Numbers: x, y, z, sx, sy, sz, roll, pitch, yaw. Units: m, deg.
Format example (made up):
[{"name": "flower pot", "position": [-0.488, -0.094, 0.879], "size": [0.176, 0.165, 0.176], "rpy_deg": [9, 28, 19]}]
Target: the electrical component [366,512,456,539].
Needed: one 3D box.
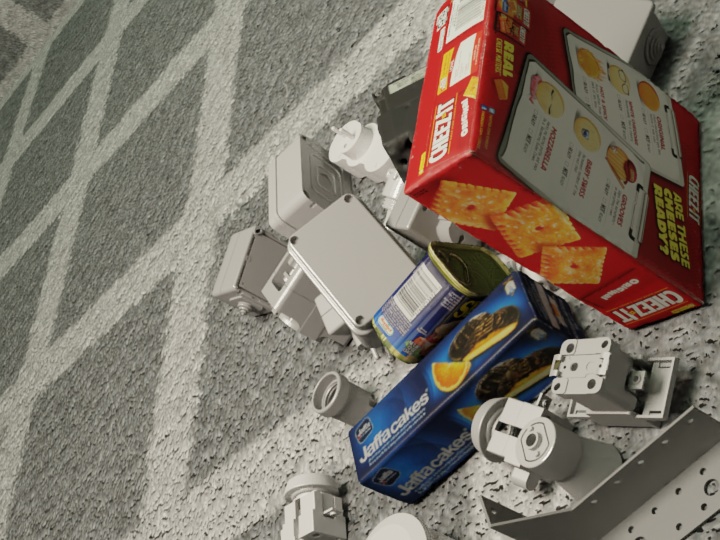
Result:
[{"name": "electrical component", "position": [0.036, 0.222, 0.782], "size": [0.080, 0.051, 0.080], "rpy_deg": [-38, 36, 34]}]

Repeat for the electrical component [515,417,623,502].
[{"name": "electrical component", "position": [0.134, 0.123, 0.703], "size": [0.044, 0.065, 0.044], "rpy_deg": [-38, 36, 34]}]

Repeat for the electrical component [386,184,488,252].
[{"name": "electrical component", "position": [0.080, -0.037, 0.913], "size": [0.076, 0.083, 0.047], "rpy_deg": [11, 74, 60]}]

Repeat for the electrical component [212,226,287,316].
[{"name": "electrical component", "position": [-0.123, 0.009, 1.211], "size": [0.061, 0.062, 0.096], "rpy_deg": [-16, 51, 51]}]

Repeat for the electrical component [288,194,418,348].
[{"name": "electrical component", "position": [0.000, 0.000, 0.920], "size": [0.078, 0.057, 0.113], "rpy_deg": [-38, 67, -5]}]

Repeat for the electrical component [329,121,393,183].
[{"name": "electrical component", "position": [0.003, -0.130, 1.127], "size": [0.052, 0.074, 0.138], "rpy_deg": [-62, 29, -2]}]

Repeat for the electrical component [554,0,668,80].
[{"name": "electrical component", "position": [0.191, -0.170, 0.871], "size": [0.100, 0.048, 0.099], "rpy_deg": [17, 78, 40]}]

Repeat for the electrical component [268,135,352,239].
[{"name": "electrical component", "position": [-0.055, -0.081, 1.169], "size": [0.057, 0.078, 0.113], "rpy_deg": [-40, 35, 28]}]

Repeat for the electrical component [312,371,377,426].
[{"name": "electrical component", "position": [-0.014, 0.117, 0.959], "size": [0.040, 0.046, 0.040], "rpy_deg": [-38, 36, 34]}]

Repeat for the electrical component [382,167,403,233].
[{"name": "electrical component", "position": [0.041, -0.066, 1.042], "size": [0.048, 0.048, 0.062], "rpy_deg": [25, 94, 61]}]

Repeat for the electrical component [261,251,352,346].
[{"name": "electrical component", "position": [-0.044, 0.031, 1.039], "size": [0.055, 0.089, 0.050], "rpy_deg": [-56, 29, 7]}]

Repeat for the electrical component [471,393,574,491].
[{"name": "electrical component", "position": [0.113, 0.117, 0.763], "size": [0.055, 0.048, 0.066], "rpy_deg": [13, 75, 52]}]

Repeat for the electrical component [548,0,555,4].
[{"name": "electrical component", "position": [0.199, -0.272, 0.959], "size": [0.089, 0.062, 0.150], "rpy_deg": [-58, 29, 3]}]

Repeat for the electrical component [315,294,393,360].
[{"name": "electrical component", "position": [0.008, 0.048, 0.976], "size": [0.047, 0.066, 0.076], "rpy_deg": [-40, 62, 32]}]

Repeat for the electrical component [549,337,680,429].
[{"name": "electrical component", "position": [0.163, 0.074, 0.704], "size": [0.081, 0.064, 0.042], "rpy_deg": [-10, 58, 53]}]

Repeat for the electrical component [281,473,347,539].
[{"name": "electrical component", "position": [-0.041, 0.208, 0.922], "size": [0.066, 0.048, 0.055], "rpy_deg": [-36, 45, 36]}]

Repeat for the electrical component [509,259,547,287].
[{"name": "electrical component", "position": [0.136, -0.009, 0.852], "size": [0.035, 0.035, 0.061], "rpy_deg": [-43, 36, 28]}]
